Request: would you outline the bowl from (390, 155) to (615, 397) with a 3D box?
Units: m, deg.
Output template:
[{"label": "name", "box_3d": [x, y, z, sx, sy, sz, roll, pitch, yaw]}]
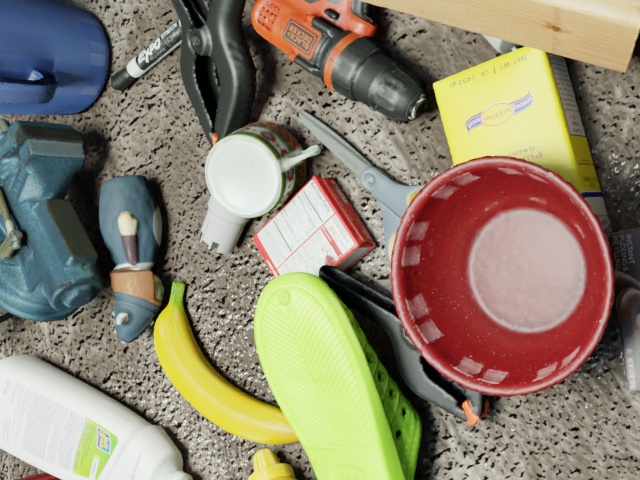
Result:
[{"label": "bowl", "box_3d": [0.130, 0.023, 0.731, 0.162, 0.055, 0.162, 3, 95, 34]}]

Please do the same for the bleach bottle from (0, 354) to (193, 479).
[{"label": "bleach bottle", "box_3d": [-0.222, 0.200, 1.033, 0.251, 0.067, 0.102, 22, 104, 31]}]

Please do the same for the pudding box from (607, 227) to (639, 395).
[{"label": "pudding box", "box_3d": [0.246, 0.043, 0.710, 0.090, 0.039, 0.113, -9, 88, 31]}]

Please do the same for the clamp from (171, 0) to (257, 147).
[{"label": "clamp", "box_3d": [-0.087, -0.178, 0.905, 0.165, 0.036, 0.210, 7, 111, 53]}]

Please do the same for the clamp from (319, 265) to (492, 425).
[{"label": "clamp", "box_3d": [0.085, 0.056, 0.814, 0.171, 0.039, 0.120, 50, 127, 9]}]

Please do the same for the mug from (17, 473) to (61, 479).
[{"label": "mug", "box_3d": [-0.292, 0.289, 1.072, 0.093, 0.081, 0.117, 35, 110, 29]}]

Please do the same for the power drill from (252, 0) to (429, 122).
[{"label": "power drill", "box_3d": [0.042, -0.206, 0.837, 0.185, 0.057, 0.188, 37, 112, 29]}]

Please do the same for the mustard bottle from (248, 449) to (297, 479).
[{"label": "mustard bottle", "box_3d": [-0.020, 0.260, 0.877, 0.096, 0.058, 0.192, 115, 142, -48]}]

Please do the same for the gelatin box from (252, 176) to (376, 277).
[{"label": "gelatin box", "box_3d": [-0.006, 0.001, 0.894, 0.089, 0.030, 0.073, -43, 66, 28]}]

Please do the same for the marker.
[{"label": "marker", "box_3d": [-0.155, -0.175, 1.000, 0.121, 0.020, 0.020, -32, 74, 31]}]

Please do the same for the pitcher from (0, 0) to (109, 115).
[{"label": "pitcher", "box_3d": [-0.306, -0.170, 0.970, 0.145, 0.242, 0.149, -20, 80, 34]}]

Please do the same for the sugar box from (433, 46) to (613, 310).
[{"label": "sugar box", "box_3d": [0.150, -0.044, 0.774, 0.093, 0.048, 0.176, -19, 80, 34]}]

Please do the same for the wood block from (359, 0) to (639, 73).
[{"label": "wood block", "box_3d": [0.120, -0.192, 0.713, 0.206, 0.090, 0.090, 19, 83, 13]}]

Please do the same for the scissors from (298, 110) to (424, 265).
[{"label": "scissors", "box_3d": [0.044, -0.028, 0.867, 0.202, 0.016, 0.096, 28, 109, 34]}]

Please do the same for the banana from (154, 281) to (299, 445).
[{"label": "banana", "box_3d": [-0.094, 0.125, 0.954, 0.198, 0.037, 0.070, 45, 116, 25]}]
